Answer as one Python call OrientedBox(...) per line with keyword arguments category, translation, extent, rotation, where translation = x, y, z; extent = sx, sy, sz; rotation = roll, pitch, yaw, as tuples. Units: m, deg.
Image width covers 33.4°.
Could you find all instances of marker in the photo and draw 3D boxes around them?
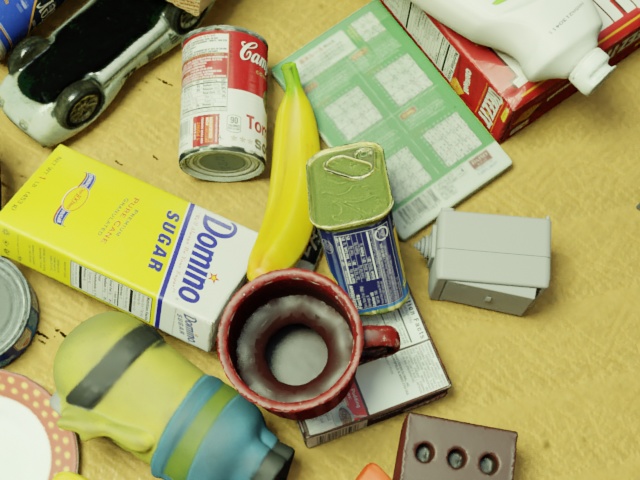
OrientedBox(category="marker", translation=(-0.005, 0.001, 0.808), extent=(0.020, 0.020, 0.121), rotation=(19, 73, 6))

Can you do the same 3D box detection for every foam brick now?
OrientedBox(category="foam brick", translation=(0.092, 0.155, 0.741), extent=(0.078, 0.051, 0.053), rotation=(9, 72, 3))

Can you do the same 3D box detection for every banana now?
OrientedBox(category="banana", translation=(-0.027, -0.036, 0.787), extent=(0.037, 0.069, 0.197), rotation=(-13, 52, 25))

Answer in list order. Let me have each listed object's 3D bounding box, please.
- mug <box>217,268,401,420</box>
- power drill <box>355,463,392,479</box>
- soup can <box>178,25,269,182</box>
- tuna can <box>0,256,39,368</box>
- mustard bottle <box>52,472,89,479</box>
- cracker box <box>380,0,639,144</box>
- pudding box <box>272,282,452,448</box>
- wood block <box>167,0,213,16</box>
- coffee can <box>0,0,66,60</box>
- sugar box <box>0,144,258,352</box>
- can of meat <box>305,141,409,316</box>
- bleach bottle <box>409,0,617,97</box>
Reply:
OrientedBox(category="mug", translation=(-0.005, 0.073, 0.710), extent=(0.117, 0.081, 0.093), rotation=(-8, 72, 1))
OrientedBox(category="power drill", translation=(-0.027, 0.217, 0.662), extent=(0.187, 0.184, 0.057), rotation=(-31, 68, -18))
OrientedBox(category="soup can", translation=(-0.074, -0.103, 0.816), extent=(0.068, 0.068, 0.102), rotation=(0, 72, 0))
OrientedBox(category="tuna can", translation=(-0.251, 0.053, 0.783), extent=(0.086, 0.034, 0.086), rotation=(0, 72, 0))
OrientedBox(category="mustard bottle", translation=(-0.178, 0.257, 0.703), extent=(0.096, 0.058, 0.191), rotation=(29, 75, -4))
OrientedBox(category="cracker box", translation=(0.145, -0.211, 0.850), extent=(0.164, 0.072, 0.214), rotation=(-35, 76, -10))
OrientedBox(category="pudding box", translation=(0.027, 0.087, 0.771), extent=(0.113, 0.039, 0.090), rotation=(-19, 72, -8))
OrientedBox(category="wood block", translation=(-0.073, -0.283, 0.833), extent=(0.090, 0.091, 0.205), rotation=(29, 57, 9))
OrientedBox(category="coffee can", translation=(-0.236, -0.225, 0.837), extent=(0.103, 0.103, 0.140), rotation=(41, 76, 12))
OrientedBox(category="sugar box", translation=(-0.137, 0.003, 0.780), extent=(0.176, 0.048, 0.093), rotation=(22, 50, 9))
OrientedBox(category="can of meat", translation=(0.028, -0.008, 0.756), extent=(0.057, 0.084, 0.102), rotation=(-12, 35, 5))
OrientedBox(category="bleach bottle", translation=(0.107, -0.194, 0.776), extent=(0.102, 0.068, 0.251), rotation=(-44, 79, -6))
